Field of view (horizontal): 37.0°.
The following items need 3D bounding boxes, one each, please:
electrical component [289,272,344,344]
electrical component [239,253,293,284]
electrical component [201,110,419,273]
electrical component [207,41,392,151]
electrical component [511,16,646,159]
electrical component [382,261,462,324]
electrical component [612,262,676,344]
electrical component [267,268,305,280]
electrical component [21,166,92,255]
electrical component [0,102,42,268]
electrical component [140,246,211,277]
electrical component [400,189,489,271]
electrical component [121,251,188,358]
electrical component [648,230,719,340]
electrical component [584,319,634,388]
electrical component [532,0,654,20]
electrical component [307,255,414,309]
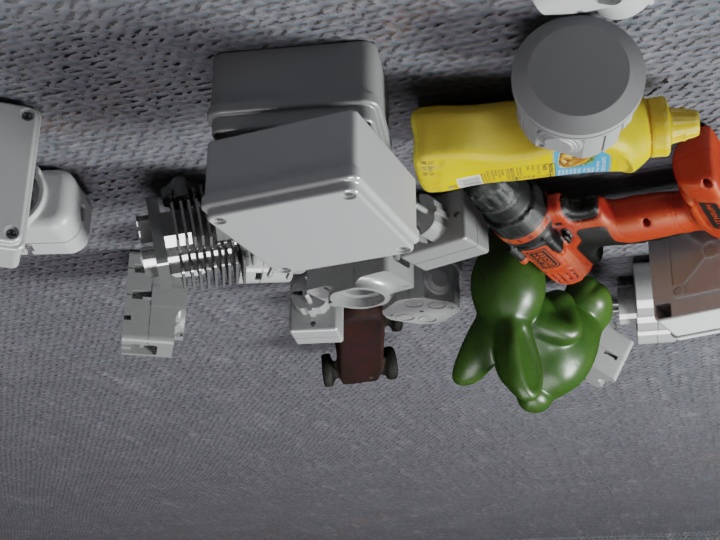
[{"bbox_3d":[-0.044,0.028,1.032,0.047,0.065,0.076,-3,158,8],"label":"electrical component"},{"bbox_3d":[-0.084,-0.015,0.944,0.047,0.055,0.055,2,158,-14],"label":"electrical component"},{"bbox_3d":[-0.030,-0.048,0.701,0.109,0.056,0.109,-9,156,22],"label":"electrical component"},{"bbox_3d":[-0.039,-0.104,0.718,0.113,0.057,0.078,-3,158,8],"label":"electrical component"},{"bbox_3d":[0.134,-0.112,0.669,0.080,0.080,0.051,-3,163,7],"label":"electrical component"},{"bbox_3d":[0.058,0.016,1.021,0.080,0.051,0.080,0,158,0],"label":"electrical component"},{"bbox_3d":[0.274,0.035,1.064,0.074,0.052,0.138,-5,157,13],"label":"electrical component"},{"bbox_3d":[-0.053,-0.023,0.896,0.077,0.044,0.079,7,125,-35],"label":"electrical component"},{"bbox_3d":[-0.271,-0.048,0.863,0.095,0.053,0.059,-1,158,4],"label":"electrical component"},{"bbox_3d":[-0.286,-0.064,0.751,0.109,0.108,0.056,8,160,-18],"label":"electrical component"},{"bbox_3d":[-0.165,-0.015,0.958,0.062,0.043,0.043,-5,158,14],"label":"electrical component"},{"bbox_3d":[0.059,-0.039,0.891,0.066,0.047,0.077,-17,152,34],"label":"electrical component"},{"bbox_3d":[-0.193,0.033,1.014,0.056,0.089,0.050,5,157,-11],"label":"electrical component"},{"bbox_3d":[0.299,-0.008,0.886,0.109,0.108,0.056,-15,151,33],"label":"electrical component"},{"bbox_3d":[0.232,0.073,1.124,0.089,0.055,0.050,31,162,-1],"label":"electrical component"},{"bbox_3d":[0.138,-0.163,0.589,0.077,0.043,0.079,-13,155,29],"label":"electrical component"},{"bbox_3d":[0.000,0.000,0.976,0.089,0.055,0.050,-14,154,32],"label":"electrical component"}]
